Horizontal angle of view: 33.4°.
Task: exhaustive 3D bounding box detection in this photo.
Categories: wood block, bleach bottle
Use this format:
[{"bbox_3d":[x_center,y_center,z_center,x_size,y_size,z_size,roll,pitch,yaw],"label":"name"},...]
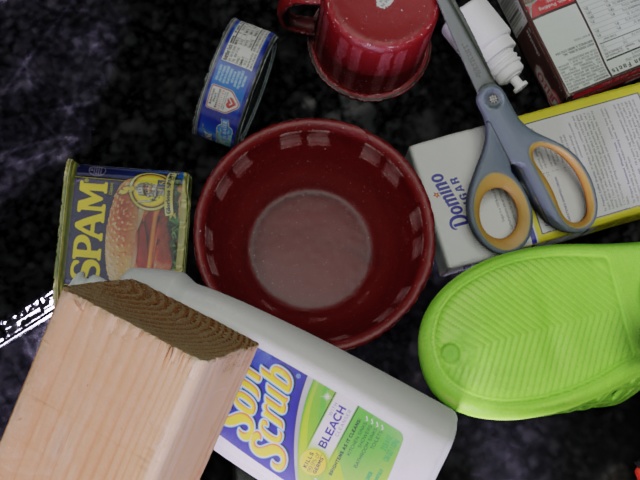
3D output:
[{"bbox_3d":[-0.125,0.134,0.595,0.091,0.090,0.206,26,98,14],"label":"wood block"},{"bbox_3d":[-0.047,0.094,0.660,0.251,0.068,0.102,26,100,5],"label":"bleach bottle"}]

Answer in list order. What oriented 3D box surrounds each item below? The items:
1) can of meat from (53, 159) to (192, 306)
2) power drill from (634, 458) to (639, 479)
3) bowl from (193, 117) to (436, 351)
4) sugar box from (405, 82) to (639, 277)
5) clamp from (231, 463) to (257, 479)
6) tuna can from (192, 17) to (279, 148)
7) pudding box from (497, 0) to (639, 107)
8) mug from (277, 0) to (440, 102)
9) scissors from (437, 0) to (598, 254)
[{"bbox_3d":[-0.132,0.000,0.722,0.084,0.057,0.102,4,77,-6],"label":"can of meat"},{"bbox_3d":[0.198,0.150,0.672,0.187,0.057,0.184,-36,113,-6],"label":"power drill"},{"bbox_3d":[-0.005,0.001,0.729,0.162,0.055,0.162,1,77,-3],"label":"bowl"},{"bbox_3d":[0.156,-0.042,0.756,0.176,0.048,0.093,-15,80,-4],"label":"sugar box"},{"bbox_3d":[0.008,0.187,0.696,0.120,0.039,0.171,-28,80,-20],"label":"clamp"},{"bbox_3d":[-0.058,-0.107,0.736,0.033,0.086,0.086,20,76,-1],"label":"tuna can"},{"bbox_3d":[0.193,-0.163,0.790,0.090,0.039,0.113,-22,81,-10],"label":"pudding box"},{"bbox_3d":[0.028,-0.158,0.755,0.117,0.081,0.093,10,76,-1],"label":"mug"},{"bbox_3d":[0.105,-0.076,0.714,0.096,0.016,0.202,-40,92,-4],"label":"scissors"}]
